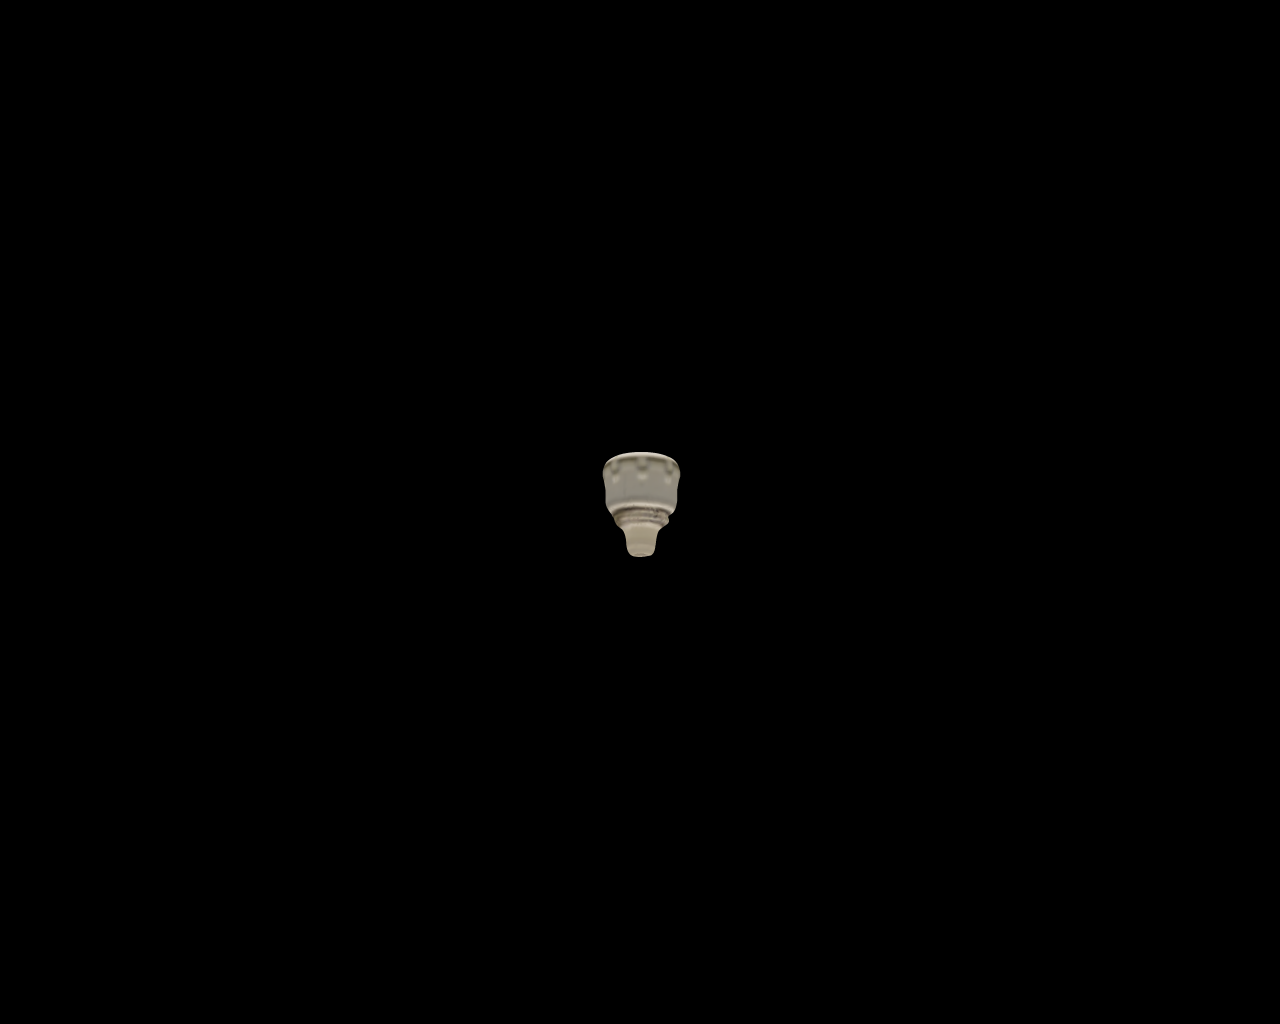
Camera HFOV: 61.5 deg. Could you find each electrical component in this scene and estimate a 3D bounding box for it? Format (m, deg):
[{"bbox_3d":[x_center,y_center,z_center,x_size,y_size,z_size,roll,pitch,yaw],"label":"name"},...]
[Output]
[{"bbox_3d":[0.001,-0.003,0.650,0.048,0.062,0.048,0,-15,0],"label":"electrical component"}]
